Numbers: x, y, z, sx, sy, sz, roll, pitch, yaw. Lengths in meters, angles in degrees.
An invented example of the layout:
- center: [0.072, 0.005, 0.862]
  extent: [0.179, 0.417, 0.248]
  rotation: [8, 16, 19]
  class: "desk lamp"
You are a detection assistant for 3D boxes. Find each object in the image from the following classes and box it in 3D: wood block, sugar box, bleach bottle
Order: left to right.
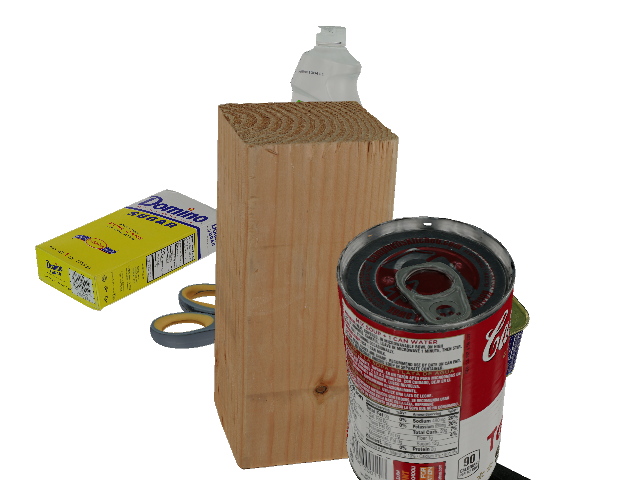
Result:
- center: [-0.187, 0.005, 1.076]
  extent: [0.093, 0.048, 0.175]
  rotation: [23, 38, 33]
  class: "sugar box"
- center: [-0.014, 0.026, 0.656]
  extent: [0.090, 0.206, 0.090]
  rotation: [-3, 22, -15]
  class: "wood block"
- center: [0.012, -0.096, 1.118]
  extent: [0.103, 0.251, 0.067]
  rotation: [12, 16, 34]
  class: "bleach bottle"

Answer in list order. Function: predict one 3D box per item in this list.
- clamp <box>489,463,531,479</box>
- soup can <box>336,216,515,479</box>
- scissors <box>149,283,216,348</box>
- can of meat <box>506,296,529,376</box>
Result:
- center: [0.194, 0.240, 0.857]
  extent: [0.210, 0.036, 0.164]
  rotation: [1, 34, 24]
  class: "clamp"
- center: [0.042, 0.051, 0.435]
  extent: [0.068, 0.102, 0.068]
  rotation: [-2, 36, 1]
  class: "soup can"
- center: [-0.052, 0.071, 0.821]
  extent: [0.202, 0.016, 0.096]
  rotation: [16, 34, 42]
  class: "scissors"
- center: [0.156, 0.082, 1.066]
  extent: [0.057, 0.084, 0.102]
  rotation: [-22, 52, -19]
  class: "can of meat"
